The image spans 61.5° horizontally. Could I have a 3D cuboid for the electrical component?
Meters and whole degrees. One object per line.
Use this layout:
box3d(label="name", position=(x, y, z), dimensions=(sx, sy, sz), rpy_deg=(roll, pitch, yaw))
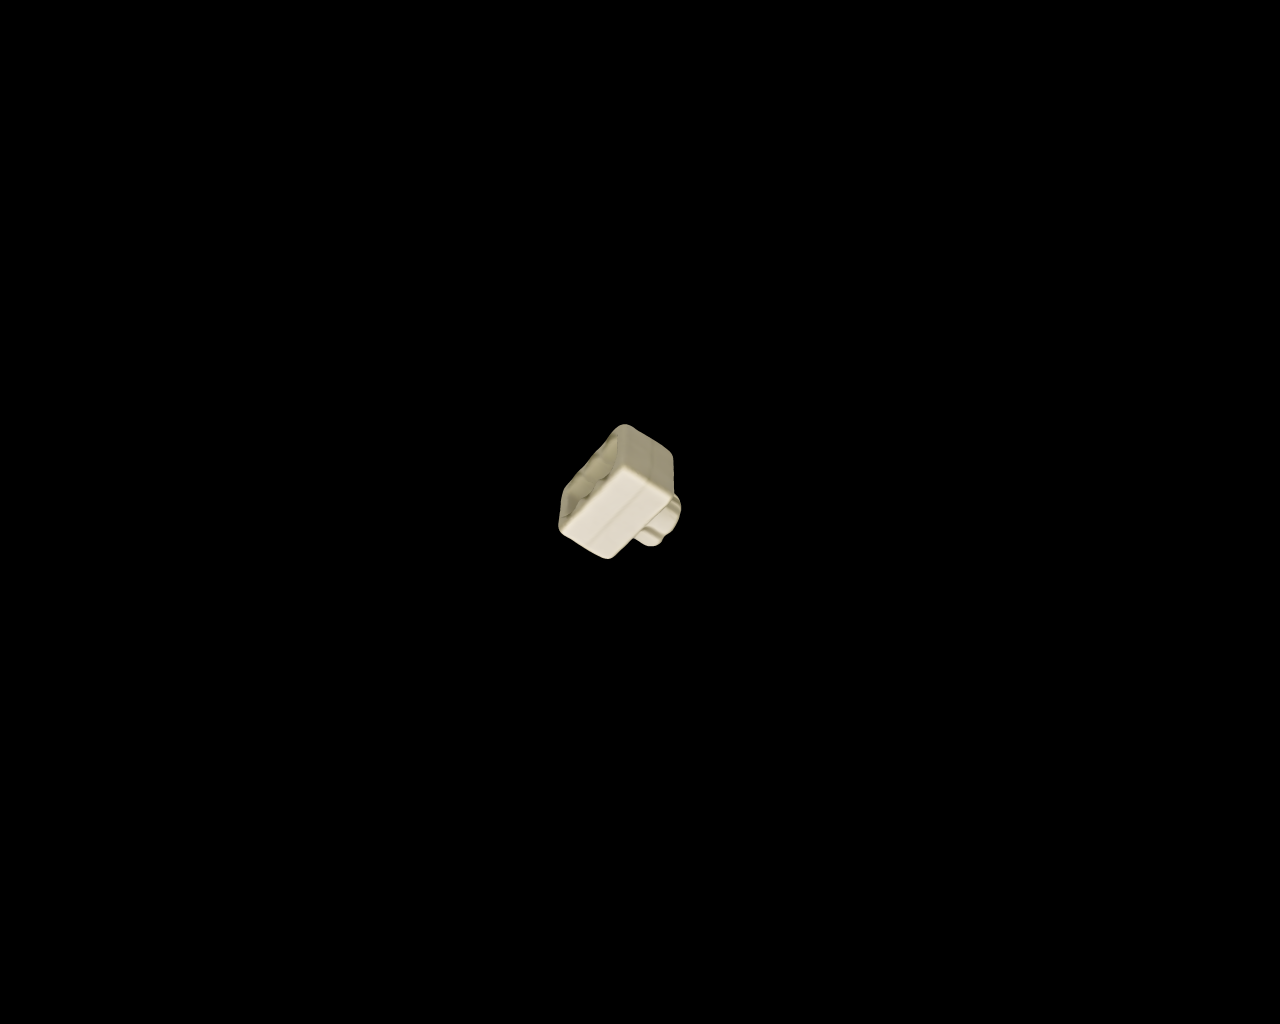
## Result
box3d(label="electrical component", position=(0.001, -0.003, 0.650), dimensions=(0.076, 0.065, 0.047), rpy_deg=(31, 32, -22))
